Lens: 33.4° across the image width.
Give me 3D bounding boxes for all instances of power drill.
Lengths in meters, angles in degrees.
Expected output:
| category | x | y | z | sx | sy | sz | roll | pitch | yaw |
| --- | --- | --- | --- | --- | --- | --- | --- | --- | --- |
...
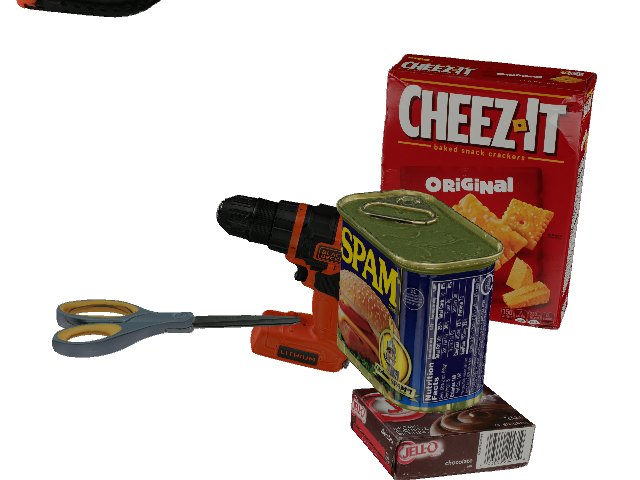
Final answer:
| category | x | y | z | sx | sy | sz | roll | pitch | yaw |
| --- | --- | --- | --- | --- | --- | --- | --- | --- | --- |
| power drill | -0.020 | 0.042 | 1.055 | 0.184 | 0.188 | 0.057 | 15 | 44 | 1 |

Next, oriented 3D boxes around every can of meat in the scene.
| category | x | y | z | sx | sy | sz | roll | pitch | yaw |
| --- | --- | --- | --- | --- | --- | --- | --- | --- | --- |
| can of meat | 0.046 | 0.030 | 0.550 | 0.057 | 0.084 | 0.102 | -7 | 23 | -21 |

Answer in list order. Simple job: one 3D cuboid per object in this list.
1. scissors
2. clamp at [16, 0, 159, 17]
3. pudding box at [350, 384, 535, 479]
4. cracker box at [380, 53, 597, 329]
| category | x | y | z | sx | sy | sz | roll | pitch | yaw |
| --- | --- | --- | --- | --- | --- | --- | --- | --- | --- |
| scissors | -0.125 | 0.073 | 0.853 | 0.202 | 0.016 | 0.096 | 4 | 22 | 14 |
| clamp | -0.100 | -0.197 | 0.701 | 0.210 | 0.164 | 0.036 | -33 | -15 | -10 |
| pudding box | 0.089 | 0.140 | 0.802 | 0.113 | 0.039 | 0.090 | 0 | 16 | -20 |
| cracker box | 0.136 | -0.040 | 0.906 | 0.164 | 0.214 | 0.072 | 9 | 24 | 17 |
